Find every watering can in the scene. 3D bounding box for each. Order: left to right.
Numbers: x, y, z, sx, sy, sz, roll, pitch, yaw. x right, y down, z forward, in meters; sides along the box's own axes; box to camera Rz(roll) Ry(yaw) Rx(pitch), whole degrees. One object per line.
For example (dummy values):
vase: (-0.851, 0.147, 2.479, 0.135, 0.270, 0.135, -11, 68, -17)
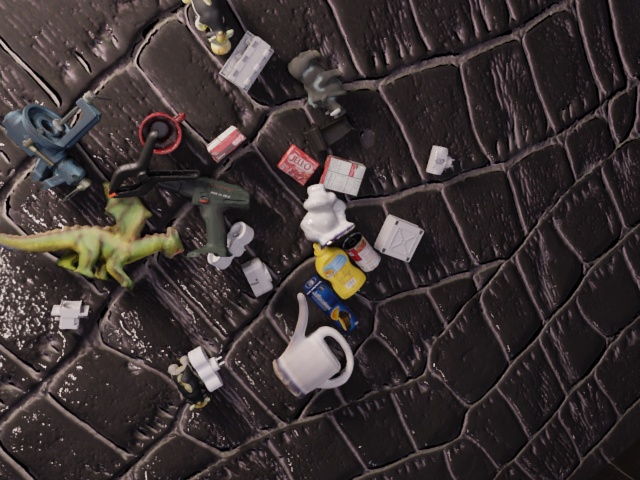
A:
watering can: (-0.041, 0.324, 1.497, 0.225, 0.105, 0.342, -36, 115, -4)

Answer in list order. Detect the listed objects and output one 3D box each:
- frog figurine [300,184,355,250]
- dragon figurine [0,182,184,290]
frog figurine: (0.004, -0.070, 1.395, 0.137, 0.123, 0.159, -32, 92, 8)
dragon figurine: (-0.524, -0.025, 1.238, 0.407, 0.122, 0.244, 25, 81, -26)
